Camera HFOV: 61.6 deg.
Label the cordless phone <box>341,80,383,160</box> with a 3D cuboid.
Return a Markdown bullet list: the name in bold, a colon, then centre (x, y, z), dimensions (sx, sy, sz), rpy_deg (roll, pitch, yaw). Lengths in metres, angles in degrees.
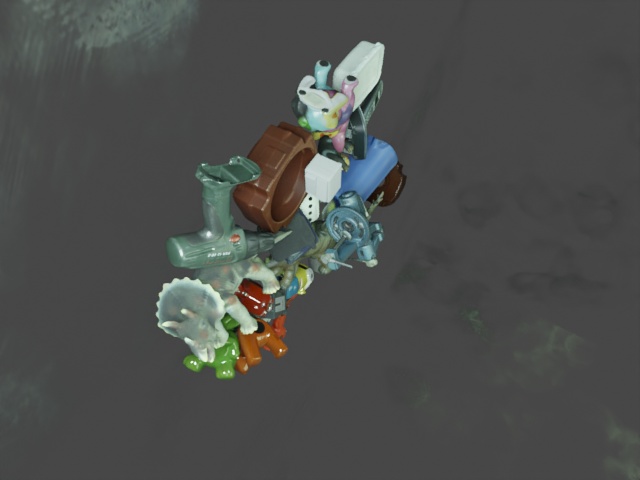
- **cordless phone**: centre (0.116, -0.316, 1.398), dimensions (0.184, 0.089, 0.146), rpy_deg (-60, 162, -22)

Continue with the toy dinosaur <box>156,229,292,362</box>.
- **toy dinosaur**: centre (-0.189, 0.073, 1.079), dimensions (0.192, 0.131, 0.405), rpy_deg (53, 41, -34)

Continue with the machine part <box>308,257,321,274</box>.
- **machine part**: centre (0.003, 0.025, 1.675), dimensions (0.079, 0.079, 0.243), rpy_deg (-53, 160, -31)

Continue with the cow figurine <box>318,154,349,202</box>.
- **cow figurine**: centre (0.020, -0.186, 1.419), dimensions (0.167, 0.068, 0.098), rpy_deg (-55, 156, -29)

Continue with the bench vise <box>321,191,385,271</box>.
- **bench vise**: centre (0.074, 0.005, 1.355), dimensions (0.240, 0.129, 0.223), rpy_deg (-49, 138, -45)

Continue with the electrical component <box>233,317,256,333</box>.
- **electrical component**: centre (-0.186, 0.191, 1.396), dimensions (0.102, 0.045, 0.078), rpy_deg (-31, 131, -57)

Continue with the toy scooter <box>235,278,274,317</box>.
- **toy scooter**: centre (-0.157, 0.135, 1.251), dimensions (0.075, 0.135, 0.183), rpy_deg (-62, 165, -8)

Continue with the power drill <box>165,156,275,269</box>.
- **power drill**: centre (-0.163, -0.045, 0.970), dimensions (0.232, 0.086, 0.207), rpy_deg (-16, 139, -39)

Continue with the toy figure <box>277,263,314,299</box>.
- **toy figure**: centre (-0.088, 0.117, 1.538), dimensions (0.180, 0.089, 0.082), rpy_deg (-25, 154, -51)

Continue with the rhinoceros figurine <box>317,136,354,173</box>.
- **rhinoceros figurine**: centre (0.011, -0.190, 1.314), dimensions (0.073, 0.112, 0.190), rpy_deg (-39, -159, 49)

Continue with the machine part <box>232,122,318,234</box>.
- **machine part**: centre (-0.089, -0.130, 1.131), dimensions (0.201, 0.087, 0.201), rpy_deg (-59, 162, -14)

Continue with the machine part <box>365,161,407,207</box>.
- **machine part**: centre (0.192, -0.195, 1.752), dimensions (0.179, 0.179, 0.056), rpy_deg (-66, 163, 12)

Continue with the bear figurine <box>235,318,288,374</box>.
- **bear figurine**: centre (-0.186, 0.288, 1.351), dimensions (0.120, 0.132, 0.195), rpy_deg (-5, 140, -43)

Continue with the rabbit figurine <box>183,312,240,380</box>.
- **rabbit figurine**: centre (-0.227, 0.220, 1.194), dimensions (0.170, 0.121, 0.159), rpy_deg (90, 26, -63)

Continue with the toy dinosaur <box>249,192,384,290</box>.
- **toy dinosaur**: centre (-0.003, -0.004, 1.453), dimensions (0.471, 0.105, 0.198), rpy_deg (-27, 141, -34)

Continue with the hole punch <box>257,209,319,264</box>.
- **hole punch**: centre (-0.071, -0.012, 1.279), dimensions (0.116, 0.142, 0.092), rpy_deg (-32, 163, 5)

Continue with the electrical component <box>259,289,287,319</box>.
- **electrical component**: centre (-0.132, 0.165, 1.388), dimensions (0.119, 0.048, 0.074), rpy_deg (5, 85, -66)

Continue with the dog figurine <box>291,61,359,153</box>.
- **dog figurine**: centre (0.012, -0.266, 1.192), dimensions (0.191, 0.109, 0.219), rpy_deg (-57, 166, -28)
